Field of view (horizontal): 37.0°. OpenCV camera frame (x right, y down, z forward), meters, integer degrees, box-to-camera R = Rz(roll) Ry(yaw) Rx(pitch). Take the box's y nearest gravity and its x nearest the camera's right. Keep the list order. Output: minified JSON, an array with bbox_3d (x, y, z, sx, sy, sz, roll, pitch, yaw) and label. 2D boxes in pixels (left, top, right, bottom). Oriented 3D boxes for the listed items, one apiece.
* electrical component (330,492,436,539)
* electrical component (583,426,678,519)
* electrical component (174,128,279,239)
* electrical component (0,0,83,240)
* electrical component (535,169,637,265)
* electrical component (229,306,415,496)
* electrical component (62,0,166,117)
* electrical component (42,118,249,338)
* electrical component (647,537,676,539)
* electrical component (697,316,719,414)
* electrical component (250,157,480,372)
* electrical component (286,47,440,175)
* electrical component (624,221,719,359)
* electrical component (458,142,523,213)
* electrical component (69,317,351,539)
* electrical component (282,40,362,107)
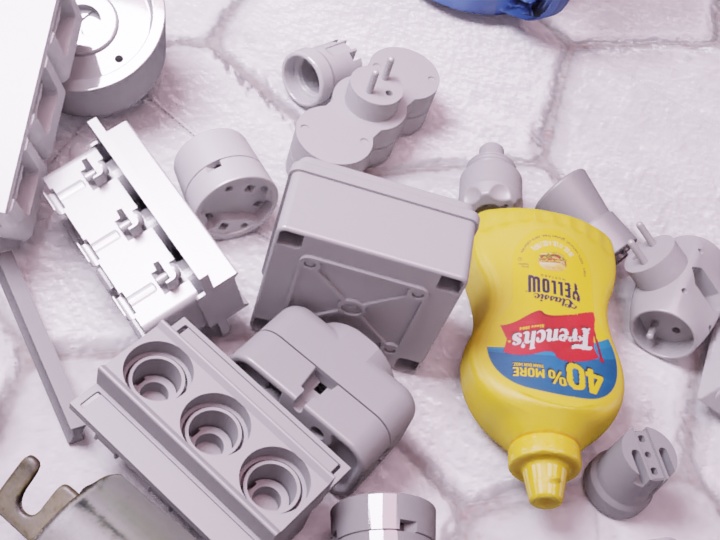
[{"bbox_3d":[0.012,0.145,0.548,0.055,0.055,0.047,7,56,-12],"label":"electrical component"},{"bbox_3d":[0.156,0.116,0.618,0.040,0.046,0.040,9,52,-12],"label":"electrical component"},{"bbox_3d":[-0.085,-0.055,0.669,0.055,0.055,0.047,-13,55,-25],"label":"electrical component"},{"bbox_3d":[-0.223,-0.100,0.619,0.089,0.061,0.150,8,75,-1],"label":"electrical component"},{"bbox_3d":[0.157,-0.031,0.734,0.044,0.044,0.065,-28,71,-32],"label":"electrical component"},{"bbox_3d":[-0.020,0.068,0.595,0.095,0.053,0.059,38,52,13],"label":"electrical component"},{"bbox_3d":[-0.178,-0.152,0.703,0.108,0.060,0.108,1,73,-3],"label":"electrical component"},{"bbox_3d":[-0.125,-0.017,0.616,0.063,0.078,0.121,-33,68,-12],"label":"electrical component"},{"bbox_3d":[0.128,0.180,0.556,0.095,0.053,0.059,-3,55,-19],"label":"electrical component"},{"bbox_3d":[0.262,0.046,0.671,0.048,0.099,0.099,34,51,-6],"label":"electrical component"},{"bbox_3d":[0.000,0.000,0.618,0.109,0.108,0.056,16,54,-5],"label":"electrical component"},{"bbox_3d":[0.007,-0.112,0.727,0.052,0.073,0.138,35,52,11],"label":"electrical component"},{"bbox_3d":[0.200,0.004,0.706,0.079,0.043,0.077,51,49,-18],"label":"electrical component"},{"bbox_3d":[0.089,-0.060,0.733,0.043,0.043,0.062,13,50,-7],"label":"electrical component"},{"bbox_3d":[-0.078,0.093,0.553,0.121,0.063,0.079,40,53,14],"label":"electrical component"},{"bbox_3d":[-0.026,-0.141,0.762,0.040,0.040,0.046,44,48,17],"label":"electrical component"}]
